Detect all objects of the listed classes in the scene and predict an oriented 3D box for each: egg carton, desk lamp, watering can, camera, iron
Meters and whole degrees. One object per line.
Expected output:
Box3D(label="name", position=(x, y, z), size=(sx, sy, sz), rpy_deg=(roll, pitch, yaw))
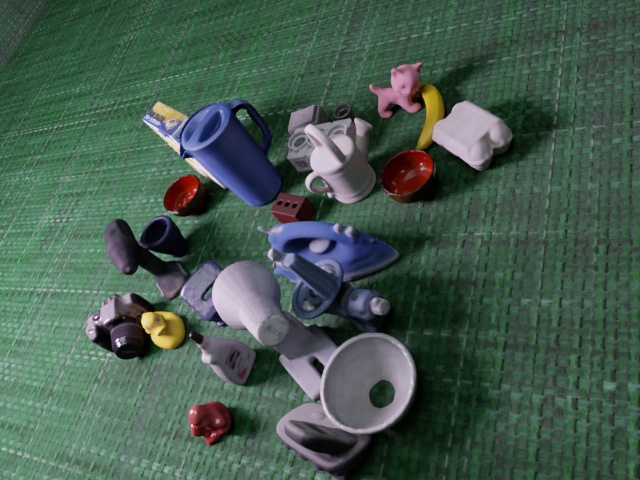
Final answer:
Box3D(label="egg carton", position=(0.294, -0.204, 1.110), size=(0.107, 0.070, 0.150), rpy_deg=(-43, 47, -1))
Box3D(label="desk lamp", position=(-0.073, 0.150, 1.001), size=(0.118, 0.214, 0.202), rpy_deg=(-47, 47, -4))
Box3D(label="watering can", position=(0.036, -0.174, 1.168), size=(0.100, 0.195, 0.173), rpy_deg=(17, 70, 39))
Box3D(label="camera", position=(-0.454, 0.203, 1.285), size=(0.143, 0.101, 0.136), rpy_deg=(-34, 48, 9))
Box3D(label="iron", position=(0.010, 0.004, 1.098), size=(0.257, 0.142, 0.118), rpy_deg=(-5, 57, 30))

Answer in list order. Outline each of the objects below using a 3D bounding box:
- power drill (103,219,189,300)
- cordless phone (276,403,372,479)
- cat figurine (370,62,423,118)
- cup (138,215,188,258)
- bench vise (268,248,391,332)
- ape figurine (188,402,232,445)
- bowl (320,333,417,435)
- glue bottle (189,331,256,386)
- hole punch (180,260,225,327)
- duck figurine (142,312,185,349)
Box3D(label="power drill", position=(-0.394, 0.047, 1.280), size=(0.075, 0.209, 0.228), rpy_deg=(-46, 47, -3))
Box3D(label="cordless phone", position=(-0.017, 0.294, 0.887), size=(0.147, 0.186, 0.094), rpy_deg=(14, 68, 38))
Box3D(label="cat figurine", position=(0.170, -0.335, 1.245), size=(0.127, 0.118, 0.067), rpy_deg=(-8, 56, 28))
Box3D(label="cup", position=(-0.374, 0.009, 1.371), size=(0.117, 0.095, 0.091), rpy_deg=(-36, 47, 7))
Box3D(label="bench vise", position=(0.019, 0.074, 0.991), size=(0.206, 0.220, 0.121), rpy_deg=(-8, 56, 28))
Box3D(label="ape figurine", position=(-0.208, 0.329, 1.048), size=(0.077, 0.092, 0.076), rpy_deg=(-1, 59, 32))
Box3D(label="bowl", position=(0.089, 0.240, 0.932), size=(0.167, 0.075, 0.167), rpy_deg=(-16, 52, 23))
Box3D(label="glue bottle", position=(-0.186, 0.208, 1.061), size=(0.037, 0.174, 0.078), rpy_deg=(1, 60, 33))
Box3D(label="hole punch", position=(-0.221, 0.111, 1.206), size=(0.100, 0.091, 0.109), rpy_deg=(32, 80, 42))
Box3D(label="duck figurine", position=(-0.351, 0.184, 1.242), size=(0.077, 0.086, 0.104), rpy_deg=(-50, 47, -7))
